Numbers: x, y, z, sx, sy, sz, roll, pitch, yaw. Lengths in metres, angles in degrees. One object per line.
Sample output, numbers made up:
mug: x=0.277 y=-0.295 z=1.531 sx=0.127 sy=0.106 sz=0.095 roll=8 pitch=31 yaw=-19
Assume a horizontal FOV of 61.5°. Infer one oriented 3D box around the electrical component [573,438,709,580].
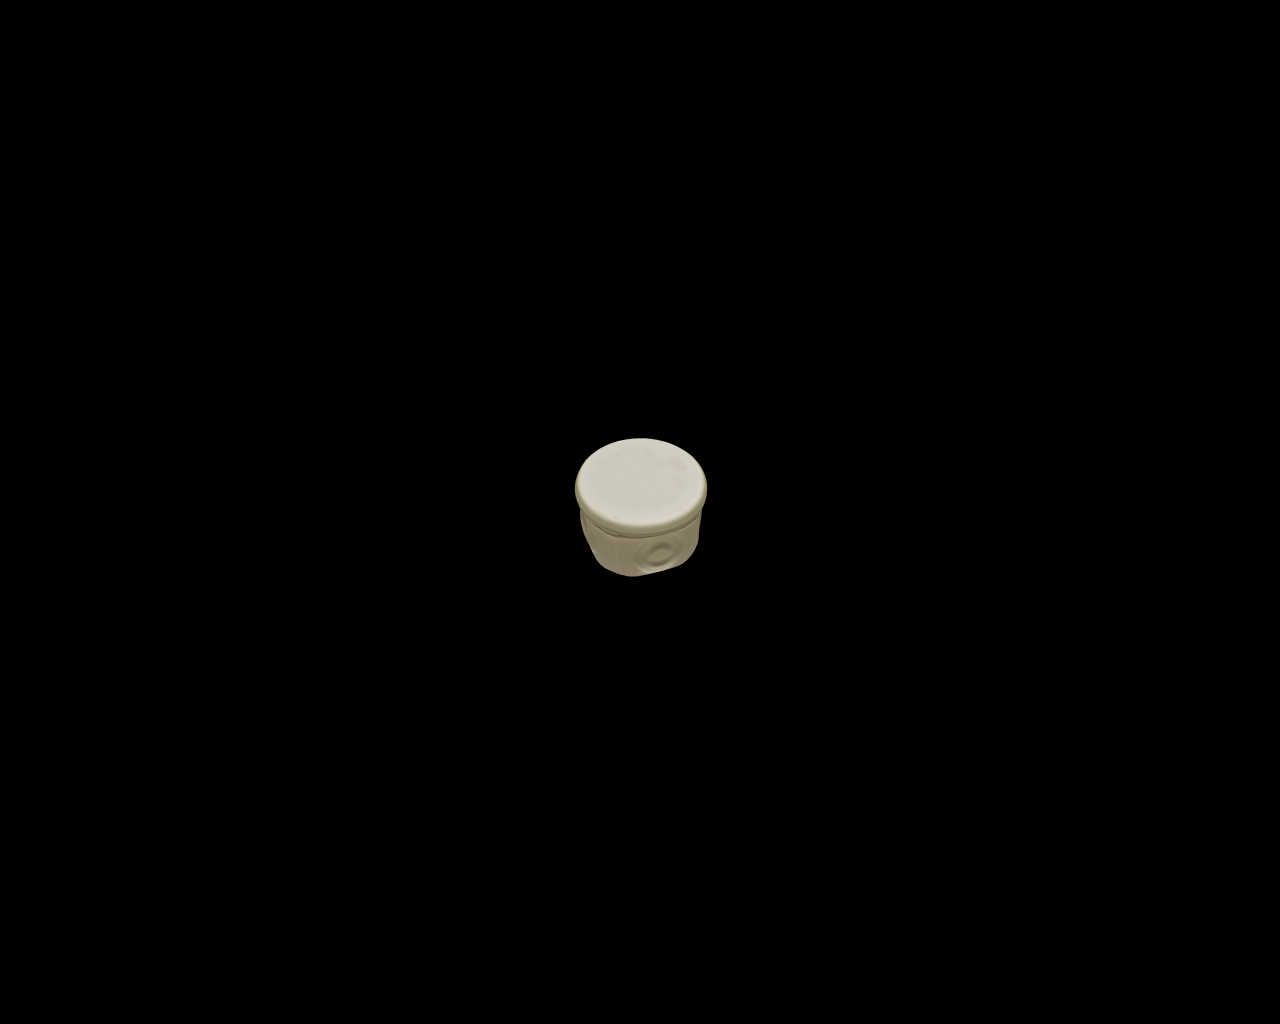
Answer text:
electrical component: x=0.001 y=-0.003 z=0.650 sx=0.080 sy=0.080 sz=0.050 roll=0 pitch=-44 yaw=0
